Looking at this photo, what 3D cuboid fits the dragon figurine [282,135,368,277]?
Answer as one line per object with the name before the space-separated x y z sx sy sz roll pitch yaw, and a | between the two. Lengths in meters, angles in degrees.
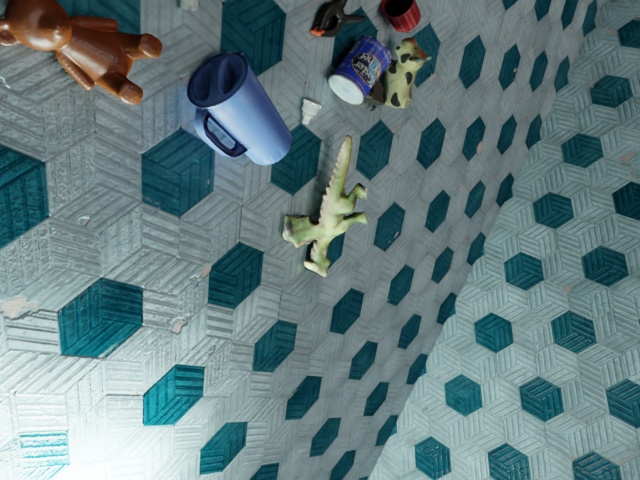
dragon figurine | 0.004 -0.071 1.408 0.245 0.401 0.123 -31 42 -28
